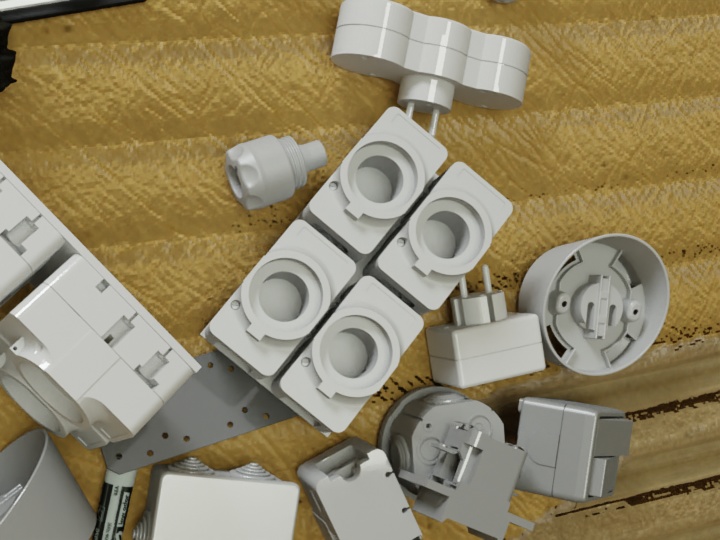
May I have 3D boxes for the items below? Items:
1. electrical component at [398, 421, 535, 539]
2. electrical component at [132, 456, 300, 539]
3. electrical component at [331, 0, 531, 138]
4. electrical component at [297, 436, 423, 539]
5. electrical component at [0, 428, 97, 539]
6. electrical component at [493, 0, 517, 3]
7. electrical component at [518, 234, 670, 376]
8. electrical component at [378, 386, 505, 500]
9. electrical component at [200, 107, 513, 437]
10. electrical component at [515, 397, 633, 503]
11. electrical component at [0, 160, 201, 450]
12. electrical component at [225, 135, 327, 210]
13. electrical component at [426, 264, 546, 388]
[{"bbox_3d":[0.072,0.133,0.681,0.081,0.042,0.063,26,80,-20],"label":"electrical component"},{"bbox_3d":[-0.092,0.169,0.672,0.100,0.048,0.099,10,87,-20],"label":"electrical component"},{"bbox_3d":[0.046,-0.126,0.720,0.138,0.052,0.073,12,86,-20],"label":"electrical component"},{"bbox_3d":[0.002,0.160,0.702,0.050,0.056,0.089,-27,100,-16],"label":"electrical component"},{"bbox_3d":[-0.200,0.145,0.607,0.099,0.099,0.064,-37,108,-17],"label":"electrical component"},{"bbox_3d":[0.109,-0.213,0.739,0.048,0.062,0.048,0,90,-20],"label":"electrical component"},{"bbox_3d":[0.164,0.025,0.758,0.099,0.064,0.099,0,90,-20],"label":"electrical component"},{"bbox_3d":[0.057,0.120,0.726,0.080,0.051,0.080,0,90,-20],"label":"electrical component"},{"bbox_3d":[0.000,0.000,0.686,0.105,0.060,0.186,39,76,-4],"label":"electrical component"},{"bbox_3d":[0.149,0.123,0.740,0.096,0.061,0.061,15,83,-62],"label":"electrical component"},{"bbox_3d":[-0.189,0.016,0.592,0.186,0.105,0.060,47,61,-10],"label":"electrical component"},{"bbox_3d":[-0.052,-0.066,0.689,0.062,0.043,0.043,-21,97,-21],"label":"electrical component"},{"bbox_3d":[0.083,0.035,0.737,0.066,0.047,0.076,-10,94,-20],"label":"electrical component"}]
